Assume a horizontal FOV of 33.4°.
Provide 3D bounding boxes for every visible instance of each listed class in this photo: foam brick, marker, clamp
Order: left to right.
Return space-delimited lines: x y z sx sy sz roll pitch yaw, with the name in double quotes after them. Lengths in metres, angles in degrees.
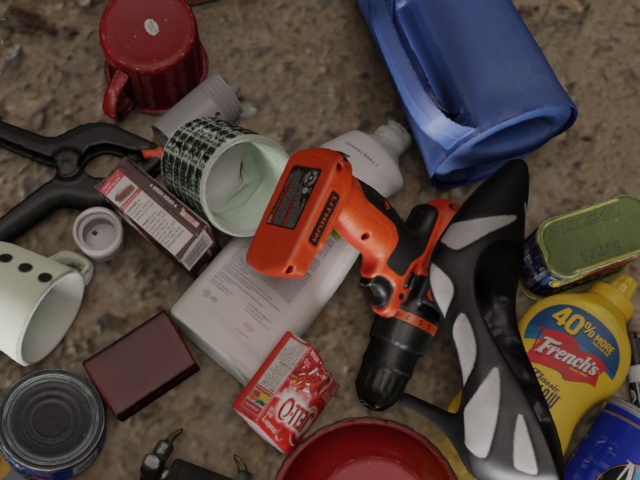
-0.221 -0.067 0.907 0.171 0.039 0.120 -17 82 -13 "clamp"
-0.142 0.102 0.858 0.078 0.053 0.051 -34 79 -10 "foam brick"
0.269 0.136 0.886 0.020 0.020 0.121 -6 75 -5 "marker"

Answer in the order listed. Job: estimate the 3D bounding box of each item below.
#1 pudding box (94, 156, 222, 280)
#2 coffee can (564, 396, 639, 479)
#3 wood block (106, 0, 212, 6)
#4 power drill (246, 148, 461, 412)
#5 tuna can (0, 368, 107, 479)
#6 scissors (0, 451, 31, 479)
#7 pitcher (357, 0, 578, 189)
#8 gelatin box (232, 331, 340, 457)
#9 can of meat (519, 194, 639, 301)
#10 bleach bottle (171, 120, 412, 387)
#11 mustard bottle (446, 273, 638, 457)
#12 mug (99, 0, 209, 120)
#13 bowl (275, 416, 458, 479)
-0.127 -0.014 0.859 0.090 0.113 0.039 39 80 8 "pudding box"
0.226 0.205 0.812 0.103 0.103 0.140 36 85 7 "coffee can"
-0.097 -0.271 0.941 0.206 0.091 0.090 -15 77 -7 "wood block"
0.031 0.026 0.836 0.187 0.057 0.184 32 76 -41 "power drill"
-0.212 0.146 0.843 0.086 0.034 0.086 4 64 -9 "tuna can"
-0.215 0.196 0.848 0.201 0.016 0.096 -2 75 -4 "scissors"
0.102 -0.176 0.901 0.145 0.149 0.243 -22 74 -8 "pitcher"
-0.024 0.123 0.839 0.030 0.089 0.073 29 73 29 "gelatin box"
0.218 0.005 0.887 0.102 0.084 0.057 -19 78 -7 "can of meat"
-0.006 0.001 0.888 0.102 0.068 0.250 40 75 9 "bleach bottle"
0.196 0.102 0.872 0.096 0.058 0.191 39 76 14 "mustard bottle"
-0.150 -0.155 0.912 0.093 0.081 0.117 32 76 6 "mug"
0.040 0.217 0.835 0.162 0.055 0.162 1 75 -3 "bowl"
